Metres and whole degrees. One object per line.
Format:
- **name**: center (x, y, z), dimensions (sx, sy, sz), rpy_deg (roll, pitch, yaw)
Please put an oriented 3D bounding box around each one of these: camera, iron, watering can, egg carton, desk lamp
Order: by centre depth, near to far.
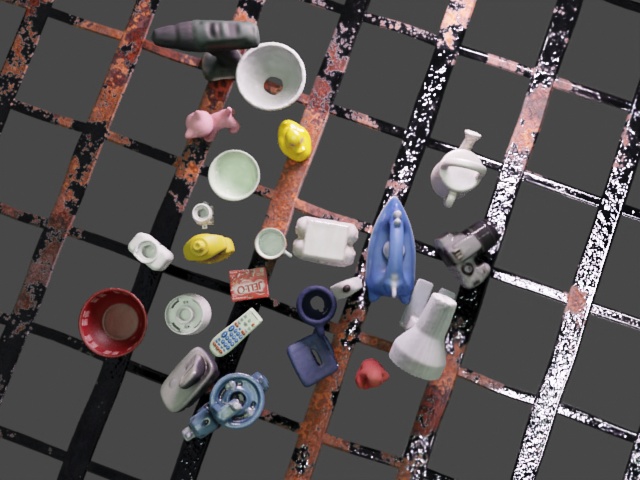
- **desk lamp**: center (0.234, 0.192, 1.263), dimensions (0.118, 0.213, 0.203), rpy_deg (22, 86, 3)
- **watering can**: center (0.317, -0.162, 1.299), dimensions (0.101, 0.194, 0.173), rpy_deg (-3, 85, 1)
- **iron**: center (0.169, 0.017, 1.313), dimensions (0.118, 0.141, 0.258), rpy_deg (3, 86, 1)
- **camera**: center (0.358, 0.024, 1.331), dimensions (0.137, 0.101, 0.143), rpy_deg (-34, 86, -2)
- **egg carton**: center (0.012, 0.005, 1.352), dimensions (0.150, 0.069, 0.107), rpy_deg (8, 86, 1)

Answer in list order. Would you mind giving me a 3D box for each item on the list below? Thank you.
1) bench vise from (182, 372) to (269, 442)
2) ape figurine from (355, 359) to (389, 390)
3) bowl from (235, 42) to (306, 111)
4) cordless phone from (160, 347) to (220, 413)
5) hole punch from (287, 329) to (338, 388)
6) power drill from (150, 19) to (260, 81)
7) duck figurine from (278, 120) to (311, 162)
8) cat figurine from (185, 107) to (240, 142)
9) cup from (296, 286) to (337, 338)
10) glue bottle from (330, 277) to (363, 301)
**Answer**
- **bench vise**: center (-0.206, 0.385, 1.250), dimensions (0.121, 0.220, 0.207), rpy_deg (38, 87, 4)
- **ape figurine**: center (0.121, 0.315, 1.316), dimensions (0.078, 0.092, 0.076), rpy_deg (4, 86, 1)
- **bowl**: center (-0.115, -0.384, 1.381), dimensions (0.167, 0.075, 0.167), rpy_deg (0, 86, 1)
- **cordless phone**: center (-0.303, 0.320, 1.274), dimensions (0.094, 0.185, 0.147), rpy_deg (38, 87, 4)
- **hole punch**: center (-0.017, 0.271, 1.321), dimensions (0.101, 0.091, 0.109), rpy_deg (-27, 86, -1)
- **power drill**: center (-0.249, -0.441, 1.320), dimensions (0.229, 0.208, 0.076), rpy_deg (-9, 85, 0)
- **duck figurine**: center (-0.063, -0.243, 1.364), dimensions (0.077, 0.086, 0.104), rpy_deg (-28, 86, -1)
- **cat figurine**: center (-0.261, -0.280, 1.353), dimensions (0.128, 0.118, 0.067), rpy_deg (-24, 85, -1)
- **cup**: center (-0.005, 0.164, 1.328), dimensions (0.091, 0.095, 0.118), rpy_deg (-10, 85, 0)
- **glue bottle**: center (0.060, 0.109, 1.292), dimensions (0.078, 0.173, 0.037), rpy_deg (-25, 85, -1)
